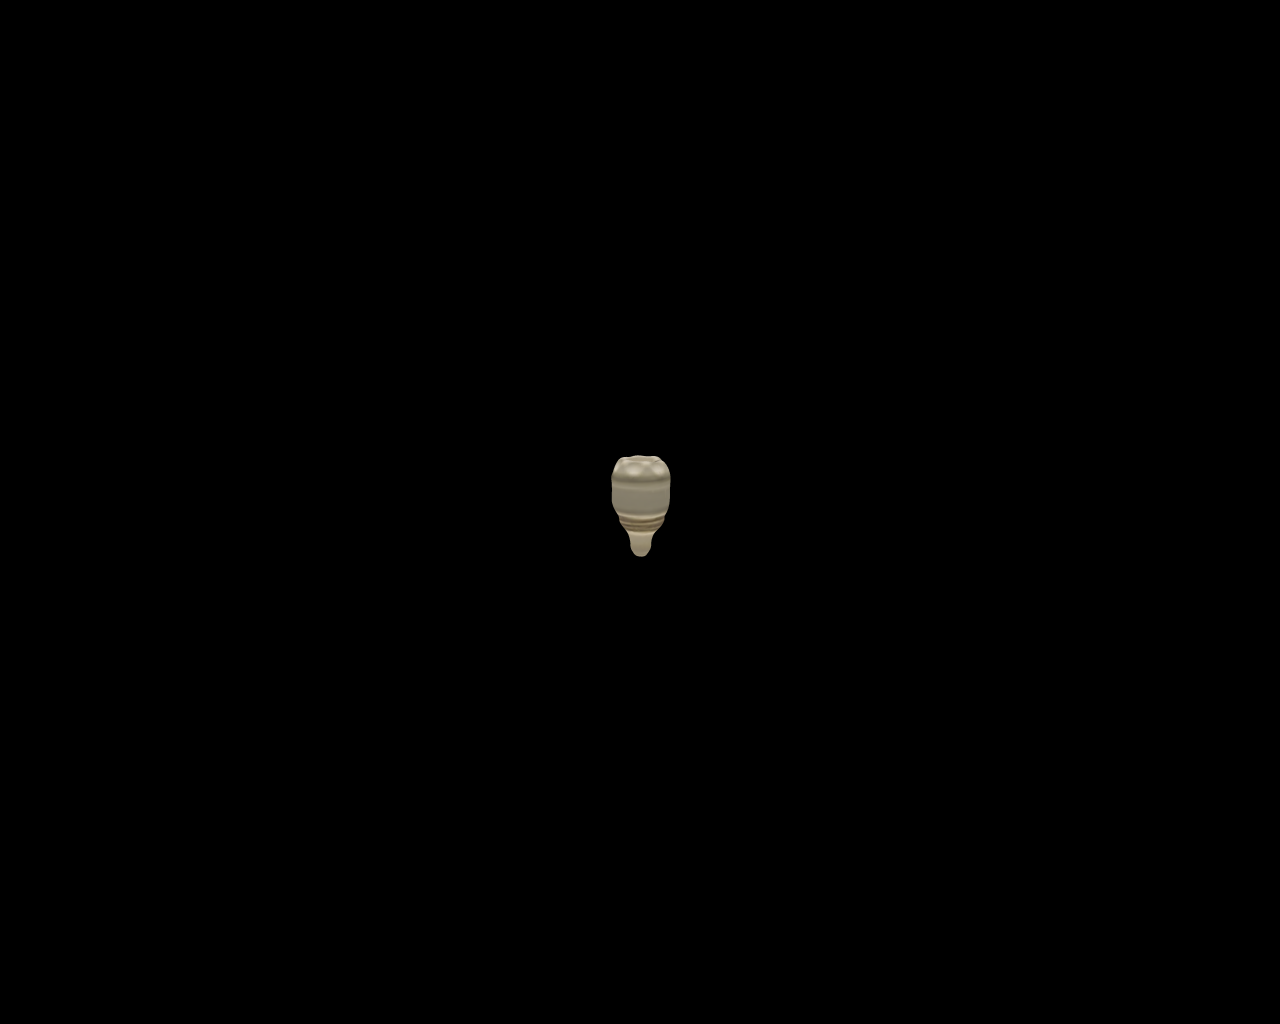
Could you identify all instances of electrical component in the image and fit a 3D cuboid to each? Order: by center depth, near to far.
[{"bbox_3d":[0.001,-0.003,0.650,0.035,0.061,0.035,0,11,0],"label":"electrical component"}]
